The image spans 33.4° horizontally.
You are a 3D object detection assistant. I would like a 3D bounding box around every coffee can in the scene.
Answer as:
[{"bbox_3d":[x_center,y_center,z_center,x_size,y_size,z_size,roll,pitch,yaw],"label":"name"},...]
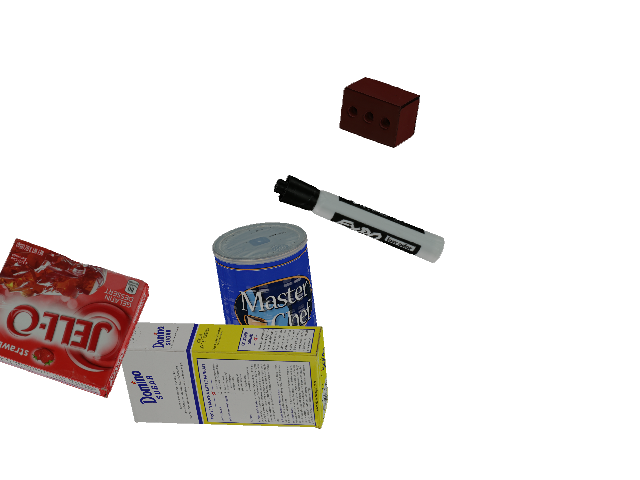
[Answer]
[{"bbox_3d":[-0.058,0.063,1.171,0.103,0.140,0.103,-6,22,2],"label":"coffee can"}]

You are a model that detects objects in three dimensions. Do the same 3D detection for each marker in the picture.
[{"bbox_3d":[0.026,-0.015,0.715,0.121,0.020,0.020,22,-5,-12],"label":"marker"}]

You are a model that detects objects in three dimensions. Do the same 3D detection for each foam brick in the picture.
[{"bbox_3d":[0.068,-0.150,1.243,0.078,0.053,0.051,22,34,25],"label":"foam brick"}]

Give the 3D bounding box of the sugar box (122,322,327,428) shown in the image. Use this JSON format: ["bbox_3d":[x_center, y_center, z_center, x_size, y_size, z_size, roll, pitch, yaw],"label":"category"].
[{"bbox_3d":[-0.084,0.120,0.955,0.176,0.093,0.048,3,36,9],"label":"sugar box"}]

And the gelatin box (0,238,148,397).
[{"bbox_3d":[-0.161,0.048,0.663,0.089,0.073,0.030,19,-19,-1],"label":"gelatin box"}]
